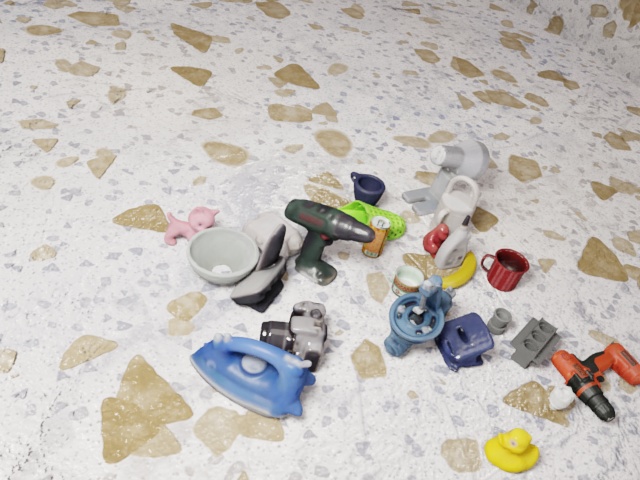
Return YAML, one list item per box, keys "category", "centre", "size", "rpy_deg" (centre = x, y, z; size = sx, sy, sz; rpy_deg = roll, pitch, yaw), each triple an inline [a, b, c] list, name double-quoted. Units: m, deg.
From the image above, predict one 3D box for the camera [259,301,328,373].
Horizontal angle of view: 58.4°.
- category: "camera"
  centre: [-0.057, 0.192, 1.215]
  size: [0.137, 0.101, 0.143]
  rpy_deg: [8, 42, -7]

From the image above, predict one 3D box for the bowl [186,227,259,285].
- category: "bowl"
  centre: [-0.229, 0.049, 1.342]
  size: [0.167, 0.075, 0.167]
  rpy_deg: [8, 42, -7]

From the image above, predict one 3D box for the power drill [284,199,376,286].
- category: "power drill"
  centre: [0.012, 0.005, 1.359]
  size: [0.229, 0.208, 0.076]
  rpy_deg: [29, 44, 16]

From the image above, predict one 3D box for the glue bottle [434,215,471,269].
- category: "glue bottle"
  centre: [0.357, 0.003, 1.486]
  size: [0.078, 0.173, 0.037]
  rpy_deg: [-7, 46, -23]

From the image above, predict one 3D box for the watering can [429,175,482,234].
- category: "watering can"
  centre: [0.383, -0.099, 1.590]
  size: [0.100, 0.194, 0.173]
  rpy_deg: [24, 42, 11]

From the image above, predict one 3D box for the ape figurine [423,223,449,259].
- category: "ape figurine"
  centre: [0.320, -0.005, 1.546]
  size: [0.078, 0.092, 0.076]
  rpy_deg: [-13, 48, -28]

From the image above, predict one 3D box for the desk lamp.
- category: "desk lamp"
  centre: [0.372, -0.191, 1.674]
  size: [0.204, 0.213, 0.117]
  rpy_deg: [-13, 48, -28]

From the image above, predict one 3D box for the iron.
- category: "iron"
  centre: [-0.134, 0.238, 1.110]
  size: [0.258, 0.141, 0.119]
  rpy_deg: [20, 42, 6]

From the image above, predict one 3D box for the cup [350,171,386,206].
- category: "cup"
  centre: [0.122, -0.133, 1.628]
  size: [0.092, 0.095, 0.117]
  rpy_deg: [-28, 56, -37]

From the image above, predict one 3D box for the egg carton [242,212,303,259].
- category: "egg carton"
  centre: [-0.120, -0.007, 1.439]
  size: [0.150, 0.069, 0.107]
  rpy_deg: [37, 46, 23]

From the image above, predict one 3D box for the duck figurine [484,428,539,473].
- category: "duck figurine"
  centre: [0.384, 0.403, 1.120]
  size: [0.104, 0.086, 0.077]
  rpy_deg: [10, 41, -5]

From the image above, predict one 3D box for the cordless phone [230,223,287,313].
- category: "cordless phone"
  centre: [-0.129, 0.056, 1.279]
  size: [0.094, 0.185, 0.148]
  rpy_deg: [22, 42, 9]

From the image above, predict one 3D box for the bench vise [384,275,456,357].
- category: "bench vise"
  centre: [0.231, 0.137, 1.268]
  size: [0.121, 0.220, 0.208]
  rpy_deg: [26, 43, 14]

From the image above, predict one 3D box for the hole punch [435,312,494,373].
- category: "hole punch"
  centre: [0.324, 0.228, 1.292]
  size: [0.101, 0.091, 0.108]
  rpy_deg: [-3, 44, -19]

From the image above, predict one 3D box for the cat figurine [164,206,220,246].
- category: "cat figurine"
  centre: [-0.310, -0.044, 1.388]
  size: [0.128, 0.118, 0.067]
  rpy_deg: [6, 42, -10]
